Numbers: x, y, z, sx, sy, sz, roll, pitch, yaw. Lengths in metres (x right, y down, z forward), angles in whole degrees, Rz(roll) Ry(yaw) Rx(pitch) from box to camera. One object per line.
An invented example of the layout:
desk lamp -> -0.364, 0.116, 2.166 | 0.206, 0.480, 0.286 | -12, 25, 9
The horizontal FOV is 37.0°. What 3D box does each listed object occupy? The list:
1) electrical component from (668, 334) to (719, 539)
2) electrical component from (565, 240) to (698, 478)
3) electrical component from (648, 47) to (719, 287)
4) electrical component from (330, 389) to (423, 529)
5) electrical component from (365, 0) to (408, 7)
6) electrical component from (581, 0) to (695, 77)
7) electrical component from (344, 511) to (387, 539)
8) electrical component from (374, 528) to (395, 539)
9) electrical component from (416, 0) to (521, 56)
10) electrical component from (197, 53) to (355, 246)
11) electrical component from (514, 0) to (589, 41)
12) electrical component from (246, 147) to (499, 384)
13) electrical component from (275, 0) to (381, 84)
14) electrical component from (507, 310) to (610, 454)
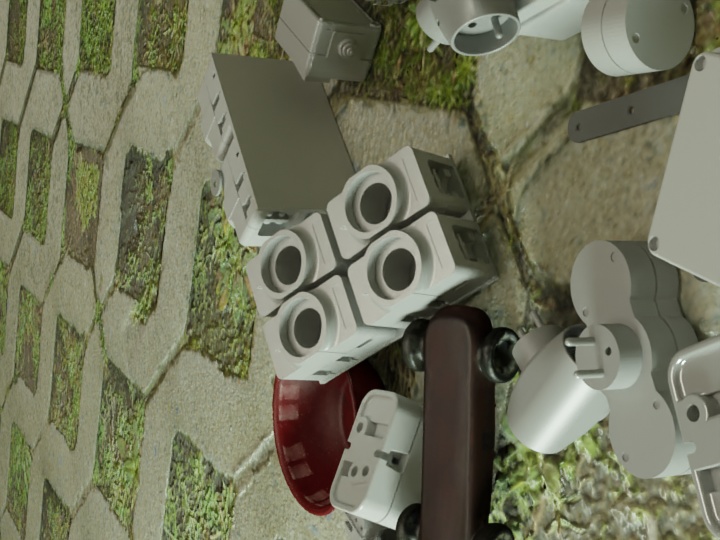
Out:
electrical component -> 0.198, 0.080, 0.525 | 0.054, 0.059, 0.095 | -38, 57, 55
electrical component -> 0.147, 0.048, 0.605 | 0.052, 0.074, 0.138 | -42, 54, 54
electrical component -> 0.197, -0.048, 0.530 | 0.078, 0.057, 0.113 | 37, 121, 56
electrical component -> 0.025, 0.147, 0.825 | 0.054, 0.059, 0.095 | -1, 66, 61
electrical component -> 0.025, -0.251, 0.867 | 0.081, 0.042, 0.063 | -21, 74, 60
electrical component -> 0.167, -0.179, 0.592 | 0.074, 0.052, 0.138 | 8, 96, 61
electrical component -> 0.015, 0.201, 0.874 | 0.040, 0.046, 0.040 | -2, 88, 61
electrical component -> 0.032, 0.233, 0.836 | 0.055, 0.055, 0.047 | 29, 111, 58
electrical component -> 0.061, -0.168, 0.674 | 0.079, 0.043, 0.077 | -43, 53, 53
electrical component -> -0.076, -0.107, 0.982 | 0.060, 0.105, 0.186 | -58, 42, 45
electrical component -> 0.119, -0.209, 0.676 | 0.078, 0.057, 0.113 | -17, 75, 60
electrical component -> 0.000, 0.000, 0.817 | 0.186, 0.060, 0.105 | -34, 63, 33
electrical component -> -0.028, -0.201, 0.941 | 0.096, 0.062, 0.061 | 56, 136, 46
electrical component -> 0.122, 0.062, 0.681 | 0.077, 0.044, 0.079 | -63, 38, 40
